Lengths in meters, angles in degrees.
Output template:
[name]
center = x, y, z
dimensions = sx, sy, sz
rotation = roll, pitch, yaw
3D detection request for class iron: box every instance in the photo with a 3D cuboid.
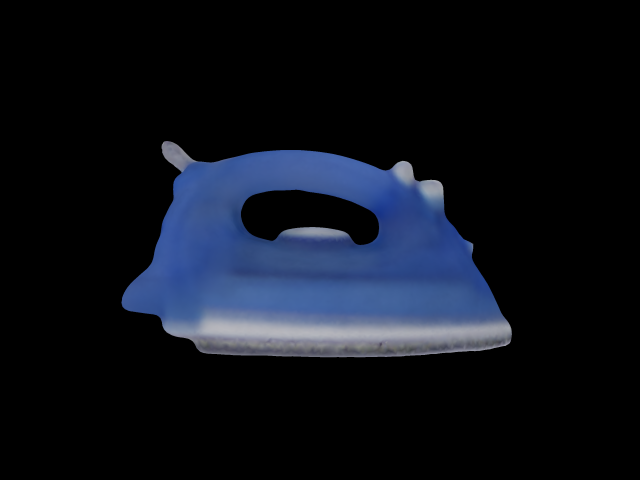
[iron]
center = 0.004, 0.001, 0.400
dimensions = 0.258, 0.141, 0.119
rotation = 0, 4, 2
